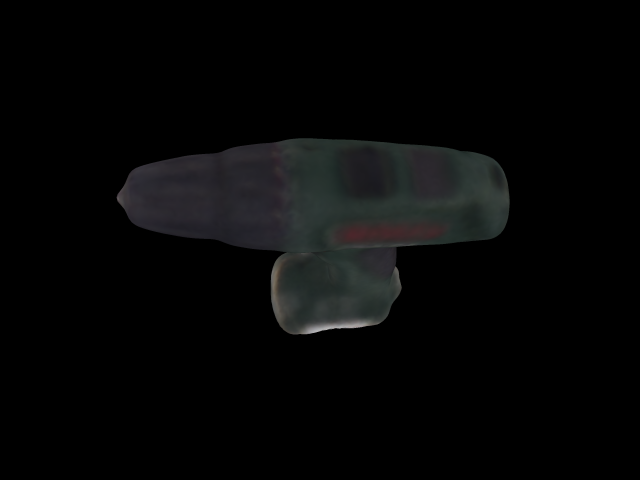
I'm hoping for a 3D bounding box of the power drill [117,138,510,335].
[{"bbox_3d":[0.004,0.001,0.400,0.229,0.208,0.075,-8,66,-3],"label":"power drill"}]
